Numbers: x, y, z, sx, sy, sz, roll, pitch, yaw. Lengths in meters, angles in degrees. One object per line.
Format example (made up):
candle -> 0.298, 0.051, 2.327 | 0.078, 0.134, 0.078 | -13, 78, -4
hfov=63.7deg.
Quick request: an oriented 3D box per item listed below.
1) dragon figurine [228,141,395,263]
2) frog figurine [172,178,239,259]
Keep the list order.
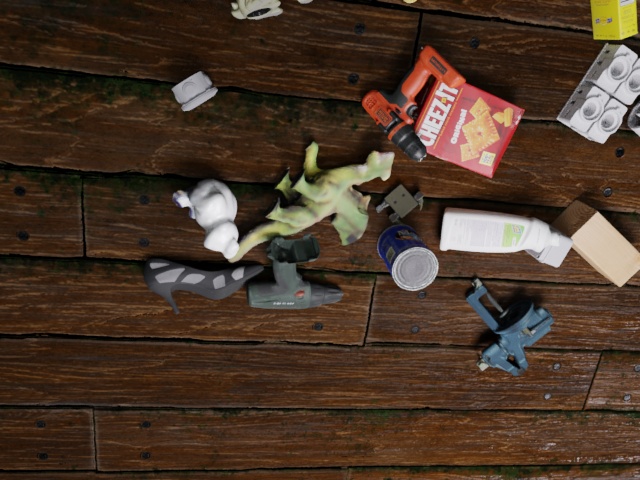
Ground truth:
dragon figurine -> 0.003, -0.057, 1.131 | 0.240, 0.125, 0.405 | 31, 112, -26
frog figurine -> -0.208, -0.047, 1.063 | 0.124, 0.161, 0.134 | -38, 151, -23
